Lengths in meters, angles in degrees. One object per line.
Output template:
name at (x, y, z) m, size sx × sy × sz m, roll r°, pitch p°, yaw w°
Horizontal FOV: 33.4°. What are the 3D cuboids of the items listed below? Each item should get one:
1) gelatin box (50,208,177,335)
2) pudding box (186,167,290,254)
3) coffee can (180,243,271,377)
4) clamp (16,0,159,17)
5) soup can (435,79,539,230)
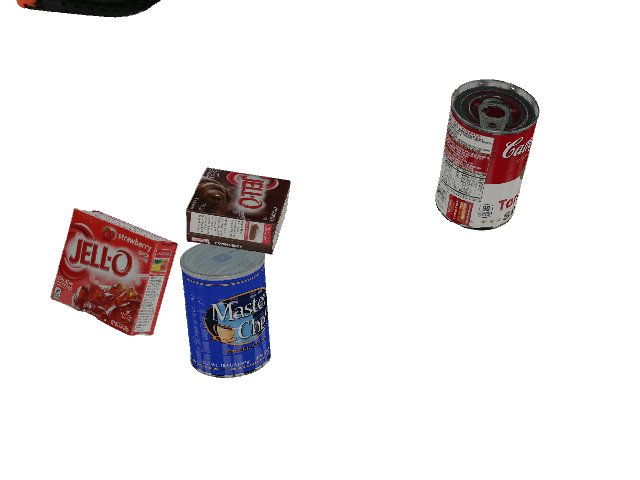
gelatin box at (-0.157, 0.023, 0.802) m, size 0.089 × 0.073 × 0.030 m, roll 21°, pitch 8°, yaw 30°
pudding box at (-0.081, -0.031, 1.069) m, size 0.090 × 0.039 × 0.113 m, roll 8°, pitch 29°, yaw 2°
coffee can at (-0.115, 0.082, 1.314) m, size 0.103 × 0.140 × 0.103 m, roll -2°, pitch 25°, yaw 1°
clamp at (-0.100, -0.197, 0.701) m, size 0.210 × 0.164 × 0.036 m, roll -33°, pitch -15°, yaw -10°
soup can at (0.130, -0.066, 0.847) m, size 0.068 × 0.102 × 0.068 m, roll 2°, pitch 43°, yaw -2°
